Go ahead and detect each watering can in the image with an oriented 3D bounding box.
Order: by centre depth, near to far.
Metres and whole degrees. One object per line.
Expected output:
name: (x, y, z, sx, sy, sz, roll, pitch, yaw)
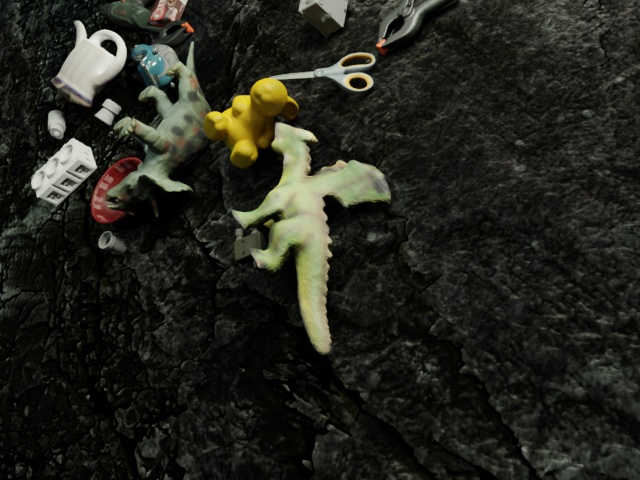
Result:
watering can: (-0.653, -0.493, 1.431, 0.352, 0.102, 0.225, 34, 88, 37)

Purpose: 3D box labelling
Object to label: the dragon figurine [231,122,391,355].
dragon figurine: (0.003, -0.042, 0.839, 0.242, 0.120, 0.418, -35, 59, 2)
